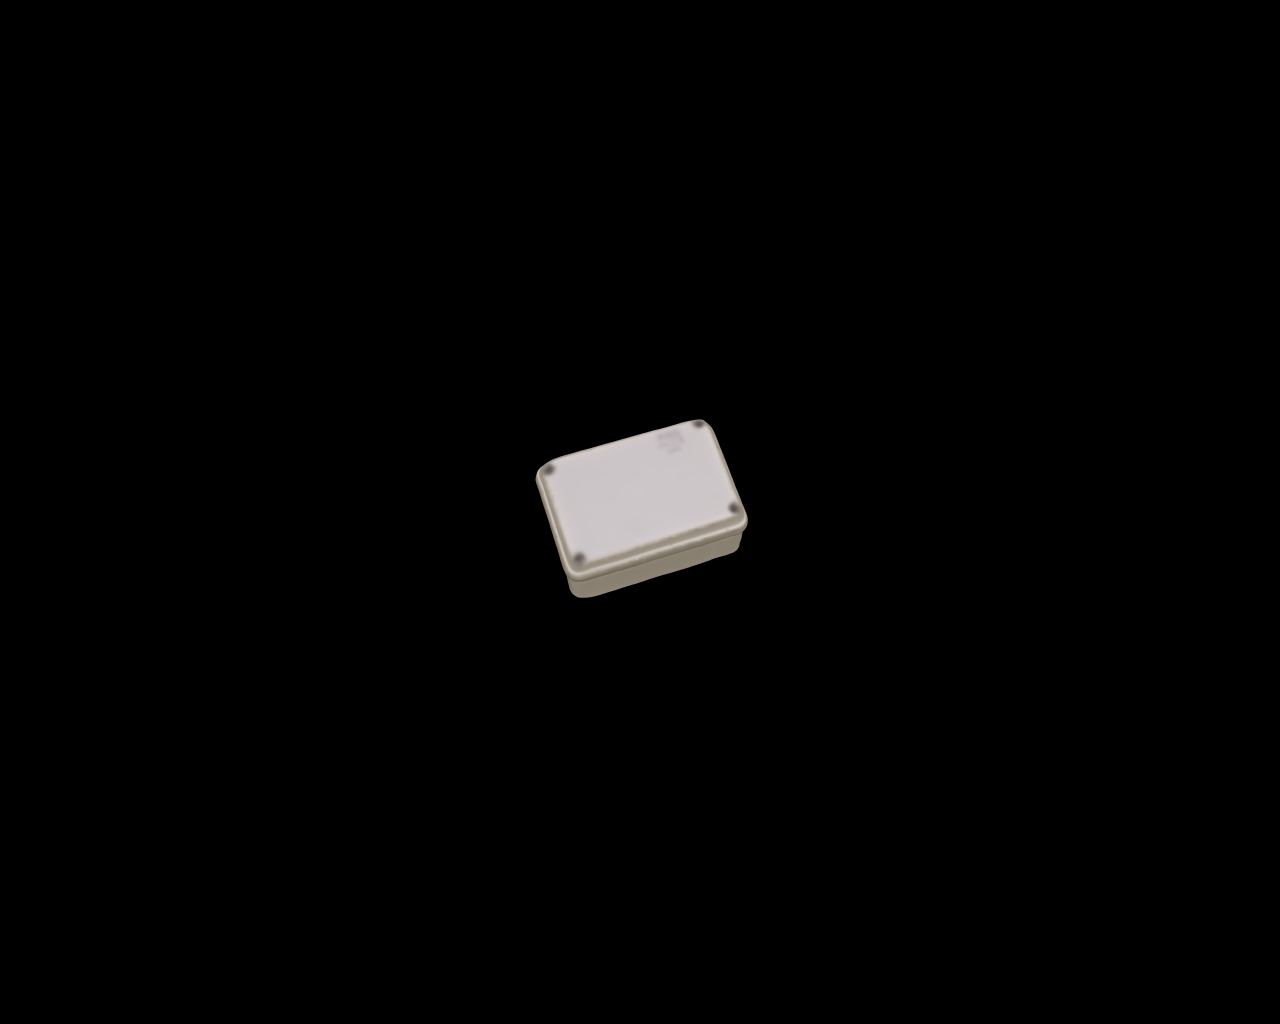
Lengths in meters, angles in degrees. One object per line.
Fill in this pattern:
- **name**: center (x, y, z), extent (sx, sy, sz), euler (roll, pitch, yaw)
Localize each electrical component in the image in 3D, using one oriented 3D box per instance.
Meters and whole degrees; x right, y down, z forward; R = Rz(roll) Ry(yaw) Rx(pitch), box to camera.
- **electrical component**: center (0.001, -0.003, 0.650), extent (0.113, 0.078, 0.057), euler (-17, -22, -7)
